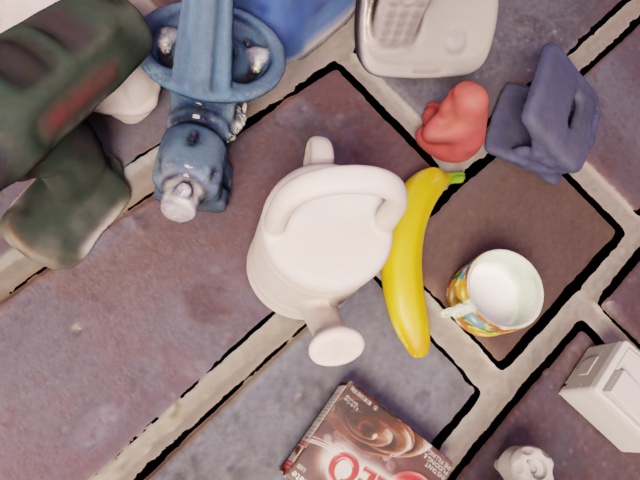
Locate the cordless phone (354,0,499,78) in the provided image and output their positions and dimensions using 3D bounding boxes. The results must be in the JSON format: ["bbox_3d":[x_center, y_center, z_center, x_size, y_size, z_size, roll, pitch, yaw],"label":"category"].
[{"bbox_3d":[0.116,-0.237,0.536,0.148,0.185,0.094,-7,74,-15],"label":"cordless phone"}]

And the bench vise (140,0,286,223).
[{"bbox_3d":[-0.077,-0.125,0.437,0.122,0.219,0.207,-8,74,-15],"label":"bench vise"}]

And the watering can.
[{"bbox_3d":[0.006,0.001,0.428,0.101,0.194,0.173,-21,78,-18],"label":"watering can"}]

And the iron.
[{"bbox_3d":[-0.002,-0.289,0.550,0.118,0.141,0.259,42,69,3],"label":"iron"}]

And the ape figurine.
[{"bbox_3d":[0.133,-0.120,0.552,0.078,0.092,0.076,-29,80,-19],"label":"ape figurine"}]

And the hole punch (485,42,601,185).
[{"bbox_3d":[0.237,-0.127,0.578,0.101,0.091,0.109,25,69,-4],"label":"hole punch"}]

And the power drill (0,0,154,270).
[{"bbox_3d":[-0.197,-0.053,0.393,0.075,0.208,0.230,31,68,-1],"label":"power drill"}]

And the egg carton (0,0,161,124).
[{"bbox_3d":[-0.215,-0.155,0.497,0.150,0.069,0.107,0,72,-13],"label":"egg carton"}]
